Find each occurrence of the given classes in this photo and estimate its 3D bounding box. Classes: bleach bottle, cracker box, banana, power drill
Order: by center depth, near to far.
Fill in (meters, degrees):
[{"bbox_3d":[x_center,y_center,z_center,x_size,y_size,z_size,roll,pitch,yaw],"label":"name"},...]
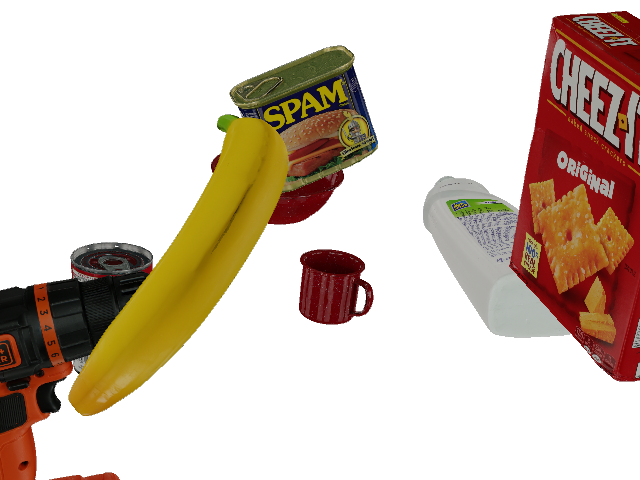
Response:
[{"bbox_3d":[-0.060,0.003,0.539,0.037,0.197,0.070,39,-36,-20],"label":"banana"},{"bbox_3d":[-0.175,0.115,0.698,0.184,0.188,0.057,-12,25,-8],"label":"power drill"},{"bbox_3d":[0.211,-0.033,0.756,0.072,0.214,0.164,-8,32,-17],"label":"cracker box"},{"bbox_3d":[0.162,0.000,0.997,0.102,0.068,0.251,-3,26,-10],"label":"bleach bottle"}]

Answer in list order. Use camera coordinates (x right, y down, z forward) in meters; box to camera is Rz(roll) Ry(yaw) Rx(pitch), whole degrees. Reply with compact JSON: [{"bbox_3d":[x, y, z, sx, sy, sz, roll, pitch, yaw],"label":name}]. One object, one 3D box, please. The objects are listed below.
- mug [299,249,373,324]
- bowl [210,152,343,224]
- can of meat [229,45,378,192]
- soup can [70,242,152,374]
[{"bbox_3d":[0.023,0.071,1.512,0.117,0.081,0.093,18,24,27],"label":"mug"},{"bbox_3d":[-0.054,-0.063,1.297,0.162,0.055,0.162,5,26,-3],"label":"bowl"},{"bbox_3d":[-0.011,-0.097,0.863,0.102,0.084,0.057,-23,28,-5],"label":"can of meat"},{"bbox_3d":[-0.177,0.061,0.907,0.068,0.102,0.068,4,19,-1],"label":"soup can"}]
